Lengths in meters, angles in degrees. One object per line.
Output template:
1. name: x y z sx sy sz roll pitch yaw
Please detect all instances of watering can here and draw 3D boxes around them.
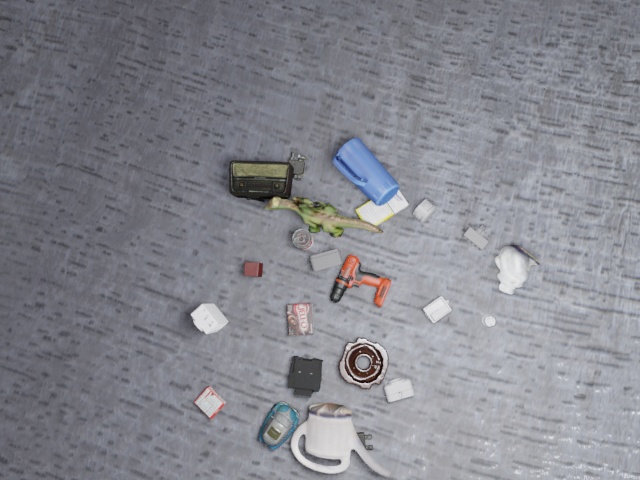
1. watering can: 0.070 0.673 1.741 0.347 0.103 0.226 2 82 14

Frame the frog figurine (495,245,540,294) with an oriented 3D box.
1. frog figurine: 0.660 0.100 1.785 0.159 0.121 0.139 -52 49 6

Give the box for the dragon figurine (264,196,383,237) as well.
1. dragon figurine: 0.005 -0.090 1.788 0.411 0.241 0.123 9 84 19
